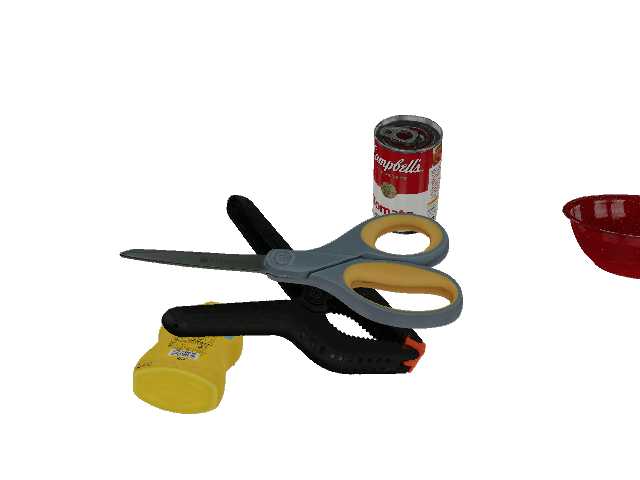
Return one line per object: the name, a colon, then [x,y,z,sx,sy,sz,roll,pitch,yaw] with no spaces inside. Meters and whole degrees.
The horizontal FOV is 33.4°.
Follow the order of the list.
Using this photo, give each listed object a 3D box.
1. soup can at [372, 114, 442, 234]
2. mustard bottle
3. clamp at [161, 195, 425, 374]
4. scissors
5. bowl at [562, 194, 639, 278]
soup can: [0.086,-0.066,1.075,0.068,0.102,0.068,0,37,0]
mustard bottle: [-0.139,0.121,1.206,0.096,0.058,0.191,7,25,7]
clamp: [-0.018,0.059,0.869,0.210,0.036,0.164,30,44,4]
scissors: [-0.009,0.004,0.642,0.202,0.016,0.096,15,44,13]
bowl: [0.321,-0.001,1.064,0.162,0.055,0.162,1,17,-1]
